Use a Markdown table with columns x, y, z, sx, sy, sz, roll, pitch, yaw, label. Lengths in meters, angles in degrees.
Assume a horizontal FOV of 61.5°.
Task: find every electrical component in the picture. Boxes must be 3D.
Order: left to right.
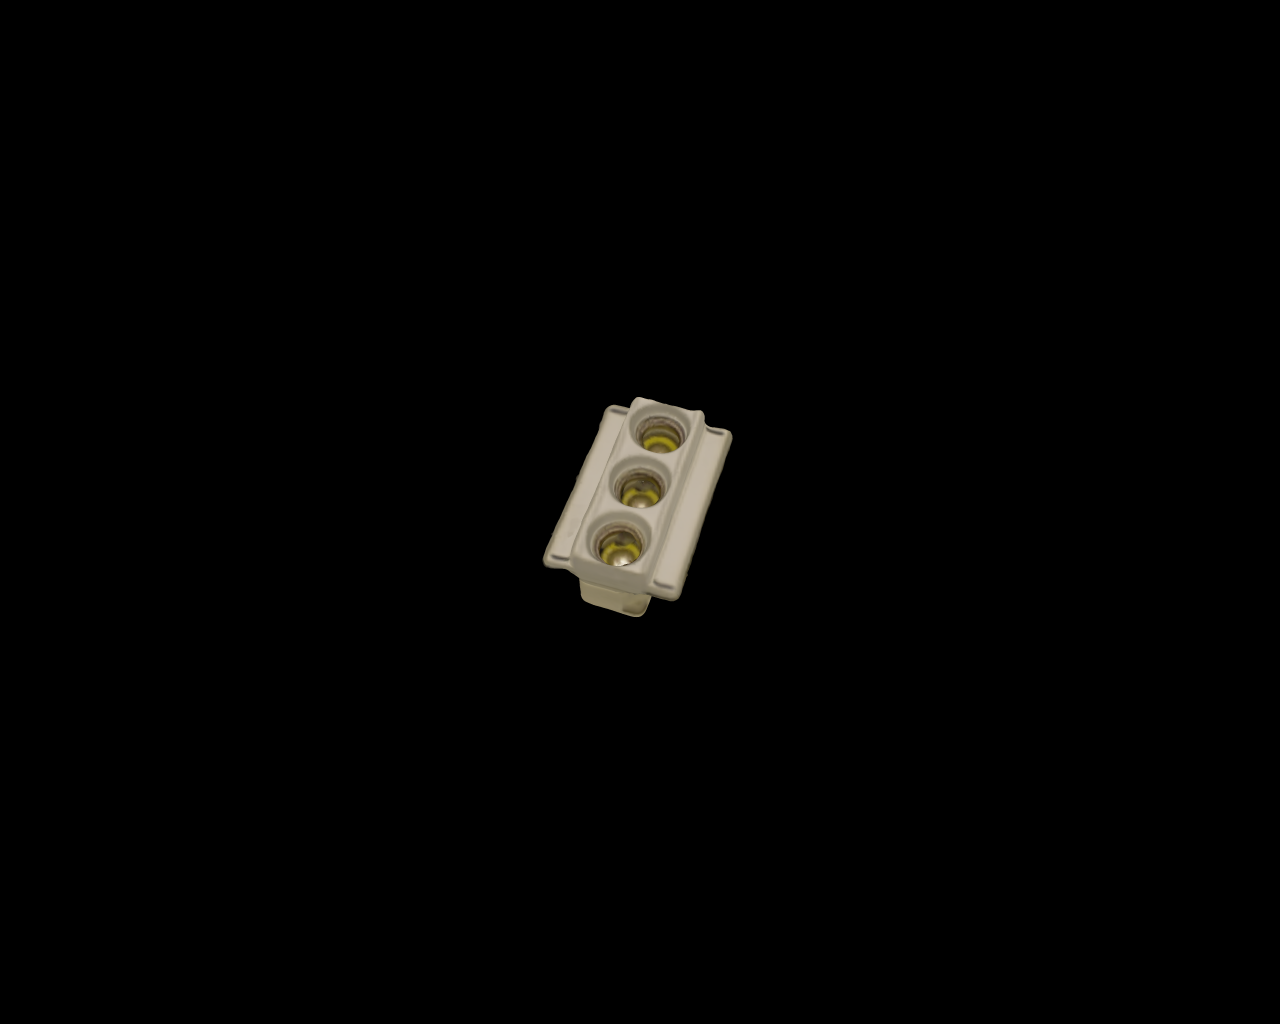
| x | y | z | sx | sy | sz | roll | pitch | yaw | label |
| --- | --- | --- | --- | --- | --- | --- | --- | --- | --- |
| 0.001 | -0.003 | 0.650 | 0.079 | 0.121 | 0.063 | 15 | -32 | 9 | electrical component |
